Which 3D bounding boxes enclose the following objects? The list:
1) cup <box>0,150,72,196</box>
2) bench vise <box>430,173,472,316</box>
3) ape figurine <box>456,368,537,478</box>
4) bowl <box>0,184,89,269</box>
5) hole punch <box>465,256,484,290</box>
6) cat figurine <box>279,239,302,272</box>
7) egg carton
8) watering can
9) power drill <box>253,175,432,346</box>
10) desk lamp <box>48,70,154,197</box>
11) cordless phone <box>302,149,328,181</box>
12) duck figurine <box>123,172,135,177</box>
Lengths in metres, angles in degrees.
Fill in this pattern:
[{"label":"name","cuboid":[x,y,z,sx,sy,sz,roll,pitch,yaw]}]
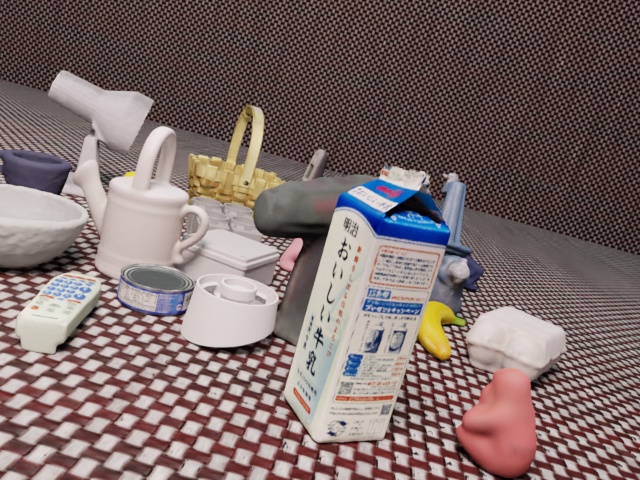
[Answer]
[{"label":"cup","cuboid":[-0.436,-0.081,0.843,0.118,0.095,0.091,12,13,-12]},{"label":"bench vise","cuboid":[0.220,0.005,0.959,0.122,0.220,0.206,9,14,-26]},{"label":"ape figurine","cuboid":[0.164,0.158,0.516,0.078,0.092,0.076,11,13,-19]},{"label":"bowl","cuboid":[-0.364,-0.011,0.670,0.167,0.075,0.167,14,12,-3]},{"label":"hole punch","cuboid":[0.274,0.042,1.160,0.101,0.091,0.108,11,13,-17]},{"label":"cat figurine","cuboid":[0.009,0.003,0.950,0.127,0.118,0.067,16,12,3]},{"label":"egg carton","cuboid":[0.262,0.140,0.766,0.107,0.069,0.151,23,15,33]},{"label":"watering can","cuboid":[-0.228,-0.051,0.732,0.173,0.194,0.100,11,13,-19]},{"label":"power drill","cuboid":[0.020,0.019,0.685,0.230,0.208,0.075,6,15,-34]},{"label":"desk lamp","cuboid":[-0.429,-0.192,1.064,0.204,0.213,0.117,11,13,-19]},{"label":"cordless phone","cuboid":[-0.017,-0.095,1.197,0.094,0.185,0.147,10,13,-22]},{"label":"duck figurine","cuboid":[-0.314,-0.073,0.975,0.105,0.086,0.077,3,17,-44]}]
